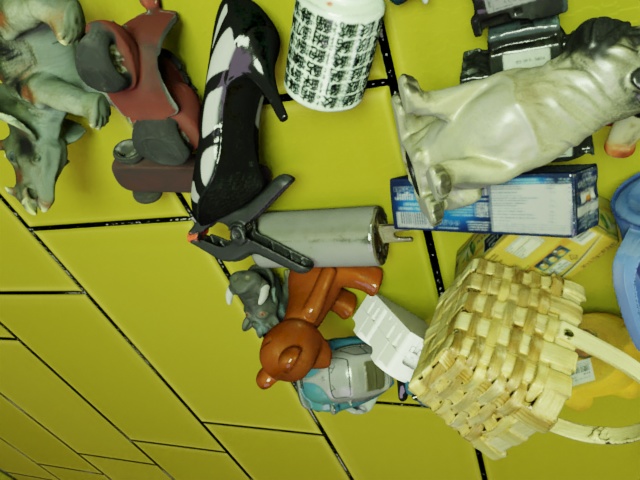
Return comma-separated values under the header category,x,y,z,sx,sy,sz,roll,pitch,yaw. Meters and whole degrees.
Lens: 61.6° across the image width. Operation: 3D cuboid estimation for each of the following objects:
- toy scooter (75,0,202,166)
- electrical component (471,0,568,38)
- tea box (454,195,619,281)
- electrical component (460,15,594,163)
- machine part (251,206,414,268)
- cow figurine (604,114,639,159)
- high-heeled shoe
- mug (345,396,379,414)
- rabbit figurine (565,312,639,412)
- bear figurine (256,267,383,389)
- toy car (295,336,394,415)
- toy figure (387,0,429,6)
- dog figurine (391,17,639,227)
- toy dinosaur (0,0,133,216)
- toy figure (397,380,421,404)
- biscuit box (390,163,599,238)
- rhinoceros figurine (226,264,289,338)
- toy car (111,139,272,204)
category,x,y,z,sx,sy,sz,roll,pitch,yaw
toy scooter,-0.171,-0.172,0.554,0.075,0.135,0.183,1,154,14
electrical component,0.174,-0.216,0.424,0.119,0.048,0.074,-4,134,26
tea box,0.241,0.009,0.620,0.098,0.068,0.169,27,139,-7
electrical component,0.192,-0.136,0.494,0.115,0.058,0.134,-3,133,20
machine part,-0.001,-0.002,0.691,0.243,0.079,0.079,-3,134,22
cow figurine,0.342,-0.129,0.431,0.195,0.085,0.127,5,143,16
high-heeled shoe,-0.108,-0.126,0.573,0.248,0.086,0.145,-43,69,44
mug,0.057,0.233,0.895,0.109,0.107,0.080,-28,119,37
rabbit figurine,0.401,0.149,0.700,0.173,0.122,0.162,26,130,-29
bear figurine,-0.003,0.113,0.716,0.132,0.196,0.120,24,137,-14
toy car,0.050,0.196,0.784,0.162,0.109,0.103,-1,175,-24
toy figure,0.081,-0.253,0.412,0.058,0.064,0.154,-6,144,-28
dog figurine,0.167,-0.094,0.449,0.191,0.172,0.121,-16,92,2
toy dinosaur,-0.301,-0.218,0.552,0.192,0.131,0.404,13,132,6
toy figure,0.209,0.222,0.849,0.180,0.082,0.089,-7,134,30
biscuit box,0.166,-0.040,0.544,0.203,0.063,0.059,5,107,47
rhinoceros figurine,-0.078,0.100,0.803,0.073,0.112,0.190,1,143,22
toy car,-0.160,-0.086,0.674,0.202,0.053,0.089,1,140,6
